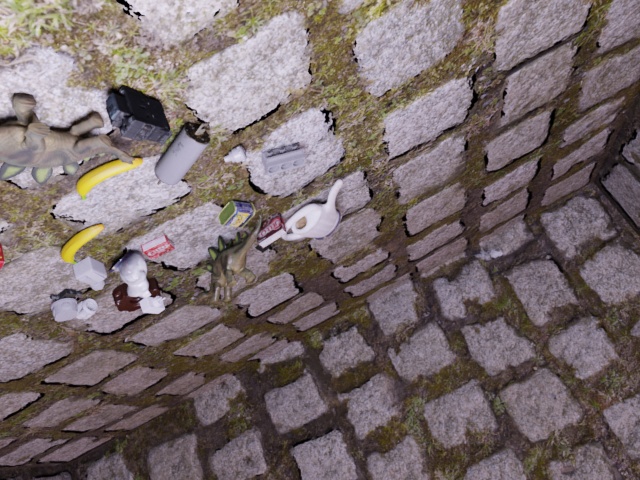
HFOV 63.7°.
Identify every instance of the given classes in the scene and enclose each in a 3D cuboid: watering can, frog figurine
[{"bbox_3d":[0.006,-0.098,1.947,0.343,0.106,0.223,-39,-26,24],"label":"watering can"},{"bbox_3d":[-0.599,0.117,1.683,0.158,0.124,0.137,47,-22,-18],"label":"frog figurine"}]
